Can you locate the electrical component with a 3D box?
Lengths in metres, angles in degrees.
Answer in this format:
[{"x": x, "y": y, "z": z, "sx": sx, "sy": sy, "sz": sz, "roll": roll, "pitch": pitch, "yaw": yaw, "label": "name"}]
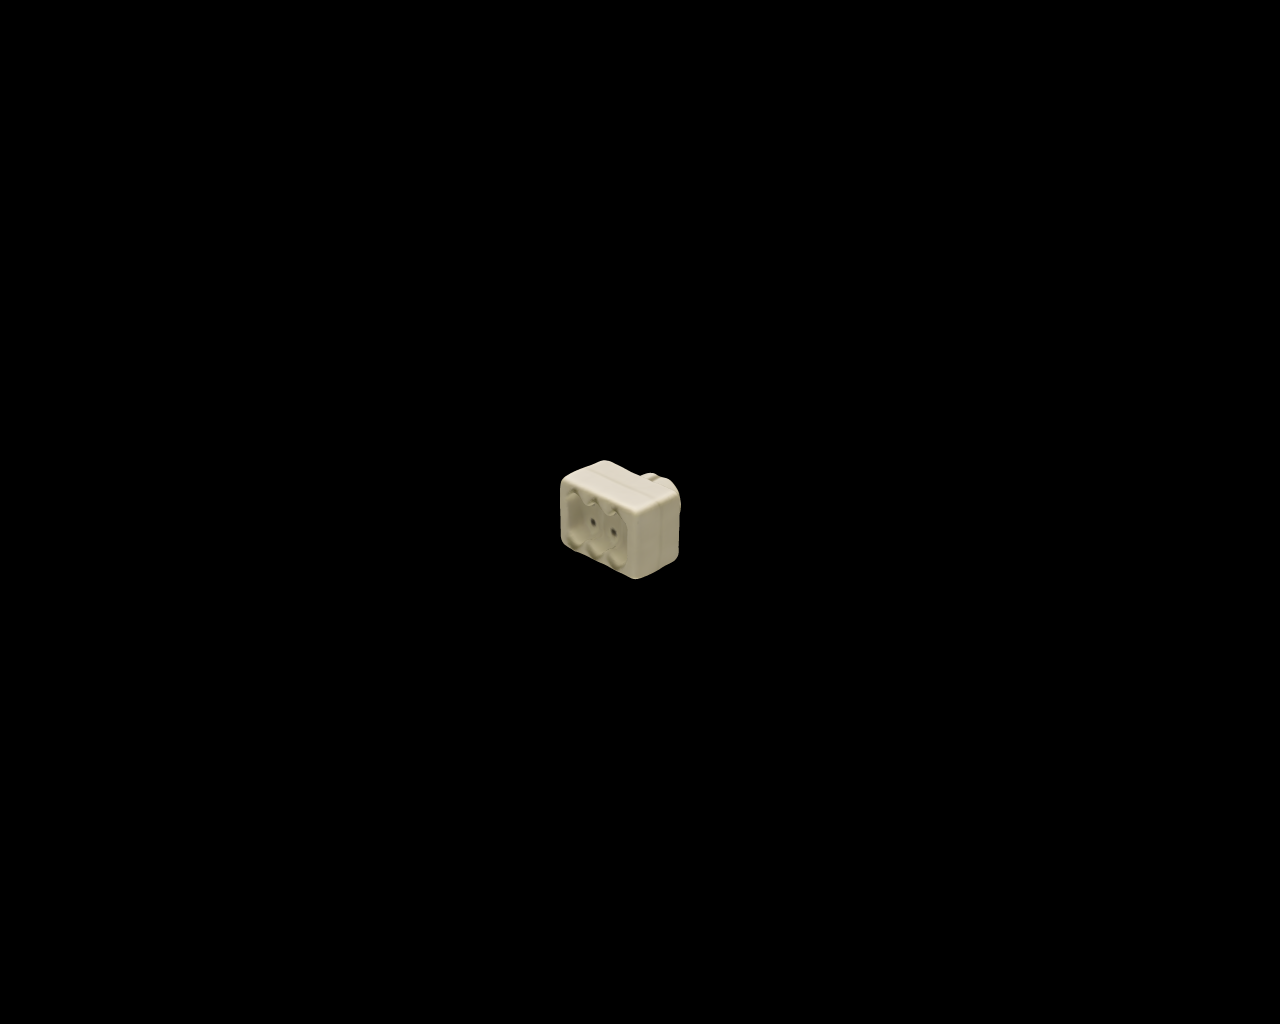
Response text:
[{"x": 0.001, "y": -0.003, "z": 0.650, "sx": 0.066, "sy": 0.047, "sz": 0.077, "roll": 25, "pitch": 37, "yaw": 38, "label": "electrical component"}]
